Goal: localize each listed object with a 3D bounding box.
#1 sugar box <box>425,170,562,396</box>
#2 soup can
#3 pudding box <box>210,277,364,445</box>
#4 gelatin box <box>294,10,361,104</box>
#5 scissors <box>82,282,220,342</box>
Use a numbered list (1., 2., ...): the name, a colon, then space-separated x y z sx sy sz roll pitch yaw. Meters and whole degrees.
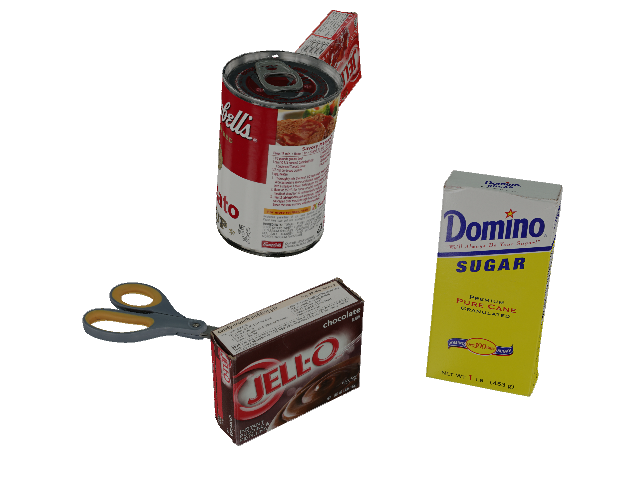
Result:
1. sugar box: 0.142 0.036 0.883 0.093 0.176 0.048 8 24 16
2. soup can: -0.026 -0.050 0.621 0.068 0.102 0.068 5 34 -3
3. pudding box: -0.024 0.087 0.777 0.113 0.090 0.039 -24 46 -28
4. gelatin box: 0.009 -0.163 1.001 0.030 0.073 0.089 15 45 22
5. scissors: -0.127 0.074 1.037 0.201 0.016 0.096 2 32 -4
